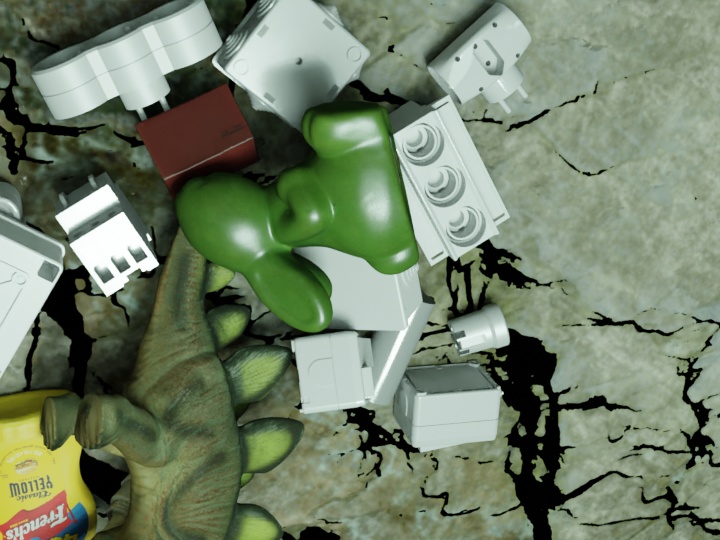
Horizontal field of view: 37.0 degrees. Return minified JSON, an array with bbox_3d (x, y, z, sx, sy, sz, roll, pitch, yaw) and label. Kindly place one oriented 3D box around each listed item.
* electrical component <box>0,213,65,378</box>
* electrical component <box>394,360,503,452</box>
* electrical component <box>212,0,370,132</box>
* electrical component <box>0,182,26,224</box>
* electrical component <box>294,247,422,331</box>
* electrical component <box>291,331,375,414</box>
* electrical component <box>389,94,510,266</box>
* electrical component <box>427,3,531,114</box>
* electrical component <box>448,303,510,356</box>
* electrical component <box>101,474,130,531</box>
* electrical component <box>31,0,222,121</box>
[{"bbox_3d":[-0.283,0.010,0.763,0.109,0.056,0.108,29,99,-23],"label":"electrical component"},{"bbox_3d":[0.084,0.123,0.975,0.096,0.061,0.061,-3,110,-15],"label":"electrical component"},{"bbox_3d":[-0.052,-0.166,0.838,0.100,0.048,0.099,37,96,-24],"label":"electrical component"},{"bbox_3d":[-0.282,-0.016,0.820,0.054,0.059,0.095,-8,111,-13],"label":"electrical component"},{"bbox_3d":[0.000,0.000,0.893,0.100,0.048,0.099,0,115,26],"label":"electrical component"},{"bbox_3d":[-0.019,0.085,0.907,0.061,0.096,0.061,-8,84,2],"label":"electrical component"},{"bbox_3d":[0.061,-0.077,0.895,0.079,0.063,0.121,-32,115,-3],"label":"electrical component"},{"bbox_3d":[0.109,-0.165,0.888,0.077,0.043,0.079,-42,115,1],"label":"electrical component"},{"bbox_3d":[0.107,0.055,0.970,0.046,0.040,0.040,-17,113,-3],"label":"electrical component"},{"bbox_3d":[-0.196,0.208,0.921,0.062,0.048,0.048,-49,124,-43],"label":"electrical component"},{"bbox_3d":[-0.167,-0.145,0.810,0.138,0.052,0.073,-26,118,-6],"label":"electrical component"}]
